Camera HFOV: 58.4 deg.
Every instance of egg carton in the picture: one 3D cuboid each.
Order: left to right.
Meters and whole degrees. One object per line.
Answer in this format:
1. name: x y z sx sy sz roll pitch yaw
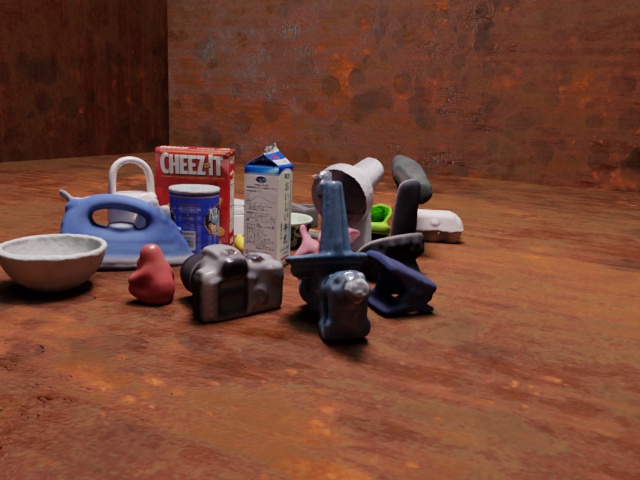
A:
1. egg carton: 0.281 -0.036 1.440 0.150 0.069 0.107 3 13 3

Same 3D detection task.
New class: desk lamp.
1. desk lamp: 0.073 -0.057 1.165 0.117 0.213 0.204 9 14 27

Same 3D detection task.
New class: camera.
1. camera: -0.147 0.053 0.890 0.144 0.101 0.136 -7 16 -38

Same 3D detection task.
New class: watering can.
1. watering can: -0.386 -0.075 1.192 0.172 0.194 0.101 11 15 32

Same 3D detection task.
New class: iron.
1. iron: -0.369 -0.024 1.089 0.258 0.141 0.118 0 13 -12

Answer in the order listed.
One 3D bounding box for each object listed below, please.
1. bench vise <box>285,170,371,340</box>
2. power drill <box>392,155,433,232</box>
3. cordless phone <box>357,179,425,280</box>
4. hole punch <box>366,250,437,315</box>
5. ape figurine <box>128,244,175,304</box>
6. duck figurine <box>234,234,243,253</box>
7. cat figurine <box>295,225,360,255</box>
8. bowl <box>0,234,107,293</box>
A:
1. bench vise: 0.031 0.017 0.813 0.122 0.220 0.206 -7 16 -35
2. power drill: 0.198 -0.084 1.320 0.075 0.208 0.229 1 13 -7
3. cordless phone: 0.134 -0.022 1.088 0.148 0.185 0.093 -9 17 -42
4. hole punch: 0.128 0.063 0.923 0.101 0.091 0.108 -2 14 -21
5. ape figurine: -0.262 0.050 0.897 0.078 0.092 0.075 -7 16 -35
6. duck figurine: -0.128 -0.012 1.213 0.105 0.086 0.077 -2 14 -21
7. cat figurine: 0.010 0.004 1.099 0.127 0.118 0.067 11 16 34
8. bowl: -0.435 0.042 0.936 0.167 0.075 0.167 3 13 0
